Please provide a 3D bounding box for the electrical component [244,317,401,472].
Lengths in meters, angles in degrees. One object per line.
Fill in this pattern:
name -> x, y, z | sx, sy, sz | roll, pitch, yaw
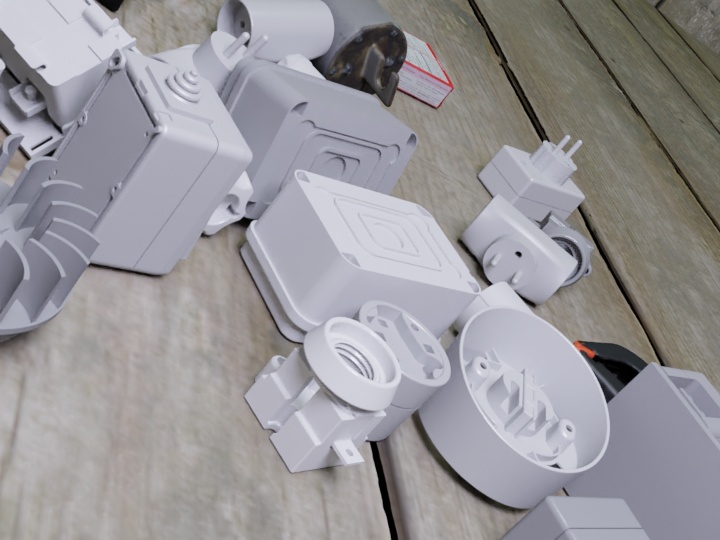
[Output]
electrical component -> -0.014, 0.055, 0.483 | 0.048, 0.055, 0.066 | 4, 43, -51

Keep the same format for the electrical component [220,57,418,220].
electrical component -> -0.032, -0.071, 0.631 | 0.113, 0.078, 0.057 | 8, 28, -49

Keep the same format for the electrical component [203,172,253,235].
electrical component -> -0.088, -0.053, 0.572 | 0.043, 0.043, 0.062 | 6, 39, -50

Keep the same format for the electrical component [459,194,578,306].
electrical component -> 0.110, -0.009, 0.768 | 0.077, 0.044, 0.079 | 41, 25, 2

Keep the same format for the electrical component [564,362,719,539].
electrical component -> 0.186, 0.137, 0.583 | 0.062, 0.089, 0.150 | 12, 37, -45

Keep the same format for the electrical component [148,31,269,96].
electrical component -> -0.086, -0.113, 0.631 | 0.044, 0.079, 0.077 | 59, 29, 11

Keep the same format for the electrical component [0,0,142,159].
electrical component -> -0.168, -0.124, 0.541 | 0.079, 0.063, 0.121 | -36, 73, -22

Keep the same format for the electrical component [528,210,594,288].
electrical component -> 0.154, -0.014, 0.837 | 0.066, 0.048, 0.055 | 39, 18, -1

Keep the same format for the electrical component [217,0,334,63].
electrical component -> -0.073, -0.185, 0.801 | 0.077, 0.044, 0.079 | -11, 33, -41

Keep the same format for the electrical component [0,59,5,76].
electrical component -> -0.208, -0.091, 0.457 | 0.089, 0.055, 0.050 | 43, 25, 6

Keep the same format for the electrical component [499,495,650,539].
electrical component -> 0.111, 0.151, 0.507 | 0.066, 0.047, 0.076 | 13, 36, -43

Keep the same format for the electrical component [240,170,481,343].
electrical component -> 0.000, 0.000, 0.589 | 0.113, 0.057, 0.078 | 12, 37, -45

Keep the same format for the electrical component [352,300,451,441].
electrical component -> 0.009, 0.051, 0.530 | 0.055, 0.047, 0.055 | 31, 27, -18

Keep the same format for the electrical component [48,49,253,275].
electrical component -> -0.094, -0.052, 0.500 | 0.061, 0.096, 0.061 | 13, 36, -46

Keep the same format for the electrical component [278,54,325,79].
electrical component -> -0.036, -0.124, 0.768 | 0.061, 0.035, 0.035 | 47, 26, 10

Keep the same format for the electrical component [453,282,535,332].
electrical component -> 0.099, 0.051, 0.657 | 0.081, 0.043, 0.043 | 51, 27, 22

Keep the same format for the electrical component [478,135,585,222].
electrical component -> 0.160, -0.085, 0.923 | 0.083, 0.075, 0.047 | 11, 38, -46

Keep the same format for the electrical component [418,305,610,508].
electrical component -> 0.082, 0.074, 0.572 | 0.099, 0.064, 0.099 | 31, 27, -18
